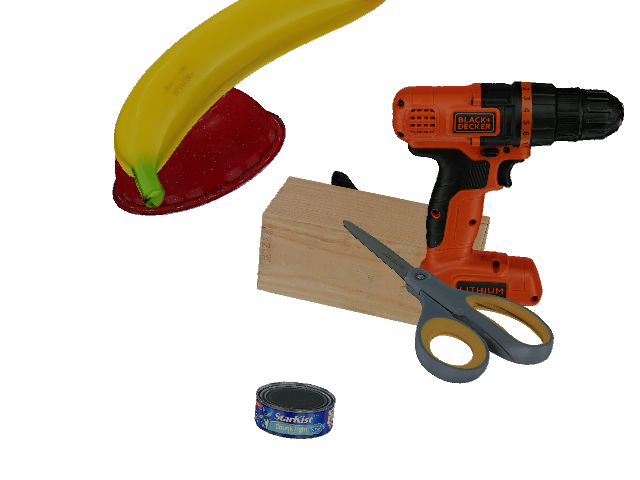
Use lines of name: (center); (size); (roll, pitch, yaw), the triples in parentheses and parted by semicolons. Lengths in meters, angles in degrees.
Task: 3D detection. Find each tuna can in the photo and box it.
tuna can: (-0.028, 0.182, 1.146); (0.086, 0.034, 0.086); (5, 12, -1)

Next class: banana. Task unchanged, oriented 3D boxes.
banana: (-0.044, -0.091, 0.559); (0.070, 0.197, 0.037); (33, -27, 21)

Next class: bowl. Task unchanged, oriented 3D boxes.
bowl: (-0.114, -0.090, 0.910); (0.162, 0.055, 0.162); (-16, 32, 10)

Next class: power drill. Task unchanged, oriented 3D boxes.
power drill: (0.152, -0.040, 0.887); (0.184, 0.188, 0.057); (2, 21, 8)

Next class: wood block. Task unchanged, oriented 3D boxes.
wood block: (0.051, 0.013, 1.042); (0.206, 0.090, 0.090); (12, 30, 11)

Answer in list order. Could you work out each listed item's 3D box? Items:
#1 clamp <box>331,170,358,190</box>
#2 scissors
clamp: (0.050, -0.004, 1.264); (0.210, 0.036, 0.164); (33, 40, 24)
scissors: (0.061, 0.040, 0.724); (0.202, 0.016, 0.096); (26, 41, 35)
